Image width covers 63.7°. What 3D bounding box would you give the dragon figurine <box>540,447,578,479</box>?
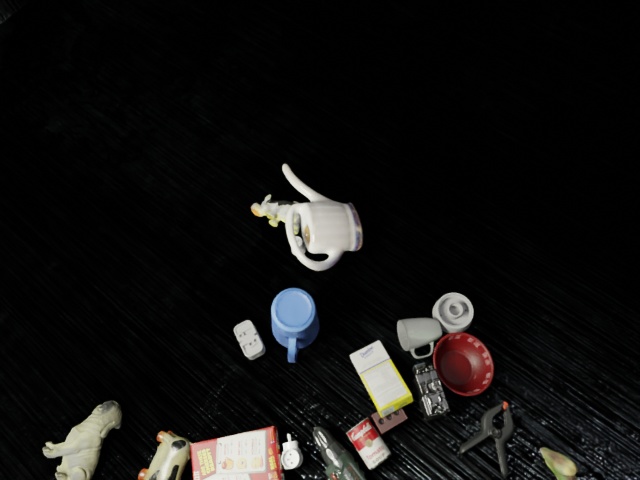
[{"bbox_3d":[0.569,0.650,1.086,0.122,0.238,0.418,-15,64,-7],"label":"dragon figurine"}]

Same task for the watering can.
[{"bbox_3d":[0.005,-0.076,1.501,0.224,0.102,0.354,-1,64,-20],"label":"watering can"}]
